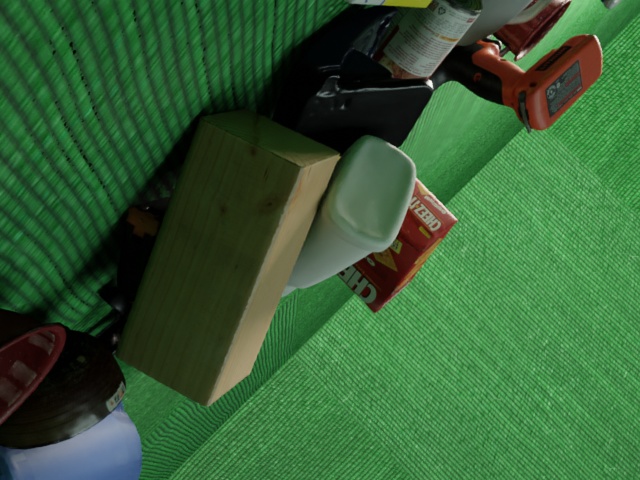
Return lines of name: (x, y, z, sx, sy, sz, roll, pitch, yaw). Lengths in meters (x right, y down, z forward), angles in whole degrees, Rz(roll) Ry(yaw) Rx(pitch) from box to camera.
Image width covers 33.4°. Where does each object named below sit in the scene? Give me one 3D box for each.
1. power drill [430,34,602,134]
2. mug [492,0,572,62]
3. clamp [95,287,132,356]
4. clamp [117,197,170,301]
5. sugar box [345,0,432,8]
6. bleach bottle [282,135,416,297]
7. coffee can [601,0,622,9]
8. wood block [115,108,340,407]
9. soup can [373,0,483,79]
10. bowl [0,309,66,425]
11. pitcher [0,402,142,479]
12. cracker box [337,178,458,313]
power drill: (0.183, -0.188, 1.064, 0.184, 0.188, 0.057, -44, 135, -19)
mug: (0.216, -0.256, 1.214, 0.117, 0.081, 0.093, -45, 172, -1)
clamp: (-0.184, 0.081, 1.018, 0.120, 0.039, 0.171, -48, 168, 19)
clamp: (-0.127, 0.011, 0.915, 0.164, 0.036, 0.210, -57, 168, -22)
sugar box: (0.067, -0.216, 0.775, 0.093, 0.048, 0.176, -49, 173, 24)
bleach bottle: (-0.006, 0.001, 0.964, 0.251, 0.068, 0.102, -41, -158, 57)
coffee can: (0.243, -0.292, 0.954, 0.102, 0.140, 0.103, -44, 172, -8)
wood block: (-0.073, 0.012, 0.835, 0.206, 0.090, 0.090, -68, 166, 18)
soup can: (0.089, -0.187, 0.956, 0.102, 0.068, 0.068, -51, 170, 33)
bowl: (-0.246, 0.096, 0.703, 0.162, 0.055, 0.162, -44, 172, -8)
pitcher: (-0.267, 0.217, 0.952, 0.145, 0.149, 0.242, -15, 173, 11)
cracker box: (0.059, -0.019, 1.306, 0.072, 0.164, 0.214, -39, 170, -26)
